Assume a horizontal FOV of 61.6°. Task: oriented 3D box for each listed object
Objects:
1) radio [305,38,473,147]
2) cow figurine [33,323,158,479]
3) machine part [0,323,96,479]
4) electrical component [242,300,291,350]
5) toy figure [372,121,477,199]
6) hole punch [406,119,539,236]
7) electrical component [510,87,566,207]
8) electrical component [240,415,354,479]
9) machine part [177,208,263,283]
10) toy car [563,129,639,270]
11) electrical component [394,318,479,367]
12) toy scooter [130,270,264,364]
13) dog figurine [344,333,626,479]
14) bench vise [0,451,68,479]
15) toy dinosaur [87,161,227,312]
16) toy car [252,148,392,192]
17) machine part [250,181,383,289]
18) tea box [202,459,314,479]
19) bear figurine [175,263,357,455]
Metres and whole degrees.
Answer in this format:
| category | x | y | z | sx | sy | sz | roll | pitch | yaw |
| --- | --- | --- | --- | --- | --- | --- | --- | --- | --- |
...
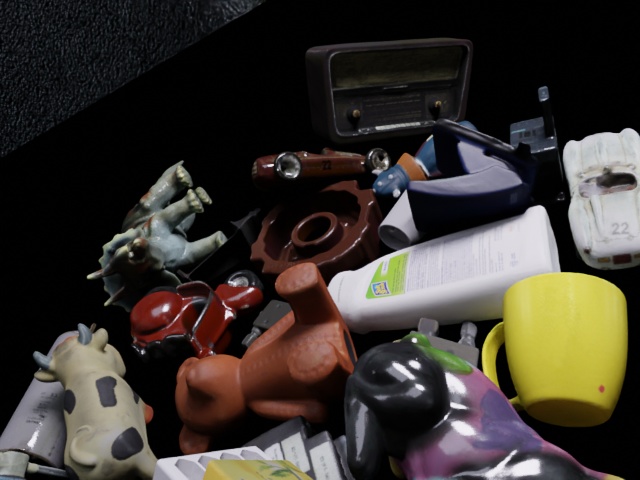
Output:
| category | x | y | z | sx | sy | sz | roll | pitch | yaw |
| --- | --- | --- | --- | --- | --- | --- | --- | --- | --- |
| radio | 0.099 | -0.212 | 0.762 | 0.230 | 0.131 | 0.073 | -10 | 25 | -18 |
| cow figurine | -0.234 | 0.174 | 0.564 | 0.085 | 0.127 | 0.195 | -32 | 35 | -9 |
| machine part | -0.314 | 0.195 | 0.641 | 0.079 | 0.079 | 0.243 | -18 | 33 | 17 |
| electrical component | -0.046 | 0.094 | 0.622 | 0.063 | 0.021 | 0.094 | 8 | 49 | 45 |
| toy figure | 0.140 | -0.096 | 0.705 | 0.154 | 0.057 | 0.064 | -33 | 26 | 4 |
| hole punch | 0.153 | -0.047 | 0.547 | 0.116 | 0.142 | 0.092 | 25 | 75 | 24 |
| electrical component | 0.233 | -0.100 | 0.581 | 0.048 | 0.119 | 0.075 | -11 | 40 | 26 |
| electrical component | -0.026 | 0.209 | 0.419 | 0.134 | 0.058 | 0.115 | -27 | 35 | 3 |
| machine part | -0.127 | 0.019 | 0.735 | 0.139 | 0.084 | 0.039 | -37 | 57 | -17 |
| toy car | 0.283 | -0.049 | 0.529 | 0.074 | 0.056 | 0.202 | -10 | 38 | 28 |
| electrical component | 0.096 | 0.114 | 0.470 | 0.078 | 0.045 | 0.102 | 10 | 46 | 7 |
| toy scooter | -0.157 | 0.105 | 0.647 | 0.184 | 0.075 | 0.135 | -16 | 34 | 13 |
| dog figurine | 0.133 | 0.144 | 0.328 | 0.219 | 0.108 | 0.191 | -11 | 59 | 21 |
| bench vise | -0.252 | 0.277 | 0.426 | 0.241 | 0.128 | 0.224 | -27 | 36 | 37 |
| toy dinosaur | -0.262 | -0.012 | 0.857 | 0.192 | 0.131 | 0.405 | -32 | 27 | -4 |
| toy car | 0.004 | -0.100 | 0.734 | 0.202 | 0.053 | 0.089 | -8 | -5 | -26 |
| machine part | -0.001 | -0.002 | 0.687 | 0.179 | 0.056 | 0.179 | -19 | 35 | 14 |
| tea box | -0.039 | 0.221 | 0.293 | 0.098 | 0.068 | 0.169 | 12 | 84 | 48 |
| bear figurine | -0.067 | 0.121 | 0.507 | 0.196 | 0.131 | 0.120 | -17 | 51 | 9 |
